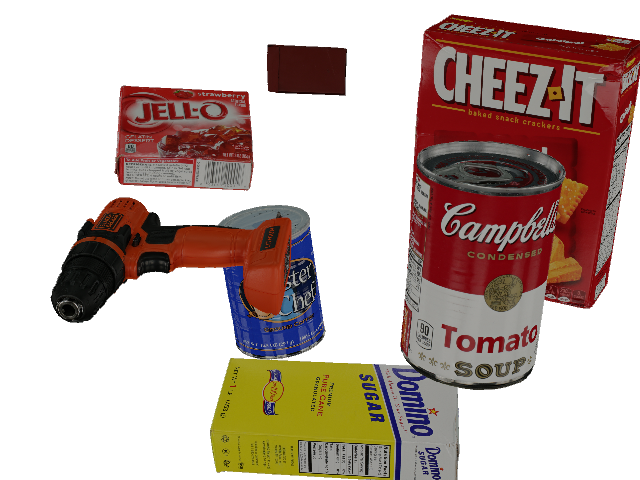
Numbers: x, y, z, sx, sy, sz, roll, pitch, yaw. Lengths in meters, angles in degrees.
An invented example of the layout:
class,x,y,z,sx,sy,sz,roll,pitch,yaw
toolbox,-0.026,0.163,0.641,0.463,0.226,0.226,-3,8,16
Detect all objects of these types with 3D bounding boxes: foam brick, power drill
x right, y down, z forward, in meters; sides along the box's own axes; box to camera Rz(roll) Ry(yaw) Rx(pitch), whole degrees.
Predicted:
class,x,y,z,sx,sy,sz,roll,pitch,yaw
foam brick,-0.015,-0.185,1.158,0.078,0.051,0.053,0,11,-15
power drill,-0.123,0.020,0.918,0.187,0.057,0.184,6,28,4

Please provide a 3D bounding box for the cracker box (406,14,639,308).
class,x,y,z,sx,sy,sz,roll,pitch,yaw
cracker box,0.162,-0.064,0.874,0.164,0.214,0.072,13,28,24

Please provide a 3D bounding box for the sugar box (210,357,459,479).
class,x,y,z,sx,sy,sz,roll,pitch,yaw
sugar box,0.013,0.131,0.789,0.176,0.048,0.093,-1,30,6

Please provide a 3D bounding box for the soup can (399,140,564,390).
class,x,y,z,sx,sy,sz,roll,pitch,yaw
soup can,0.075,0.011,0.509,0.068,0.102,0.068,3,23,-1

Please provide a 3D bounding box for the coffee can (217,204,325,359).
class,x,y,z,sx,sy,sz,roll,pitch,yaw
coffee can,-0.054,0.045,1.175,0.103,0.140,0.103,-7,23,3

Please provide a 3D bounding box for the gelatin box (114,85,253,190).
class,x,y,z,sx,sy,sz,roll,pitch,yaw
gelatin box,-0.091,-0.070,0.714,0.089,0.073,0.030,2,-45,-10
